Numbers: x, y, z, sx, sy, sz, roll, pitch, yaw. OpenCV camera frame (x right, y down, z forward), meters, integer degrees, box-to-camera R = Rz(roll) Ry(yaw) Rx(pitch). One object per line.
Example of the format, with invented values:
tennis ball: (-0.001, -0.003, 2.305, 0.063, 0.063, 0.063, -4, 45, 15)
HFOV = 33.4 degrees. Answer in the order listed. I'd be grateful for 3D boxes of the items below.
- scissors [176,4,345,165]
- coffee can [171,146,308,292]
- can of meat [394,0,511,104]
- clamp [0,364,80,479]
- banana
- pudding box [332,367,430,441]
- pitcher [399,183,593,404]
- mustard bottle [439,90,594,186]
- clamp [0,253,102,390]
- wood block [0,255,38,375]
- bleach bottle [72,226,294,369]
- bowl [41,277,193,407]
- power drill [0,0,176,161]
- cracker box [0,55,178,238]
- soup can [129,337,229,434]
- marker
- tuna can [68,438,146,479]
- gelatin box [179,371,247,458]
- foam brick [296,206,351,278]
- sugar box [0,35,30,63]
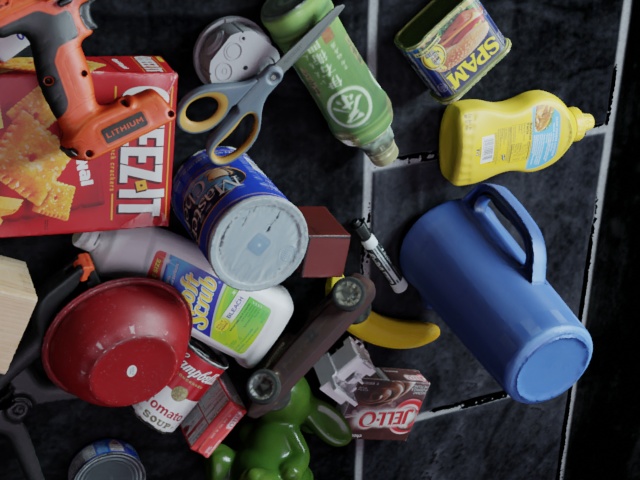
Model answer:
scissors: (-0.066, -0.161, 1.033, 0.096, 0.016, 0.202, 21, 115, -30)
coffee can: (-0.085, -0.024, 1.090, 0.102, 0.140, 0.103, -11, 120, -20)
can of meat: (0.142, -0.213, 1.149, 0.102, 0.057, 0.084, -43, 122, 0)
clamp: (-0.327, 0.185, 1.147, 0.209, 0.036, 0.164, 29, 92, -33)
banana: (0.067, 0.092, 1.285, 0.070, 0.037, 0.197, -48, 125, 7)
pudding box: (0.073, 0.207, 1.347, 0.113, 0.039, 0.090, 9, 112, -29)
pitcher: (0.202, 0.060, 1.202, 0.145, 0.243, 0.149, -31, 132, -3)
mustard bottle: (0.234, -0.124, 1.236, 0.191, 0.058, 0.096, -11, 120, -19)
clamp: (-0.272, 0.092, 1.091, 0.120, 0.039, 0.172, -4, 121, -32)
wood block: (-0.389, 0.050, 1.019, 0.205, 0.090, 0.091, 18, 107, -31)
bleach bottle: (-0.154, 0.048, 1.146, 0.250, 0.068, 0.103, 28, 106, -30)
bowl: (-0.198, 0.117, 1.088, 0.162, 0.055, 0.162, -16, 130, -19)
power drill: (-0.199, -0.178, 0.941, 0.184, 0.057, 0.187, -29, 110, -16)
cracker box: (-0.249, -0.089, 1.021, 0.213, 0.072, 0.164, -4, 117, -24)
soup can: (-0.160, 0.158, 1.196, 0.068, 0.069, 0.102, 35, 98, -34)
marker: (0.069, 0.018, 1.258, 0.020, 0.020, 0.121, -38, 125, -3)
tuna can: (-0.247, 0.273, 1.235, 0.086, 0.034, 0.086, -11, 119, -20)
gelatin box: (-0.126, 0.193, 1.216, 0.030, 0.089, 0.073, 36, 97, -34)
foam brick: (-0.008, 0.001, 1.179, 0.052, 0.078, 0.051, 0, 116, -23)
sugar box: (-0.297, -0.253, 0.931, 0.093, 0.048, 0.176, -37, 128, -5)
